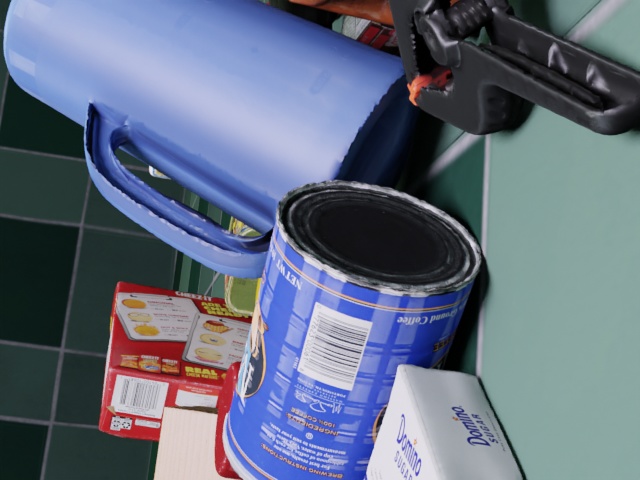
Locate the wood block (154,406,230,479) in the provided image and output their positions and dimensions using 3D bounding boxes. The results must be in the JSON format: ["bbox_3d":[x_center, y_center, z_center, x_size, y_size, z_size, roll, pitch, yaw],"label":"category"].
[{"bbox_3d":[-0.082,0.241,0.854,0.090,0.091,0.206,28,-112,-72],"label":"wood block"}]

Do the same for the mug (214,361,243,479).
[{"bbox_3d":[-0.030,0.127,0.761,0.117,0.081,0.093,-126,46,-75],"label":"mug"}]

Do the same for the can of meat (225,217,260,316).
[{"bbox_3d":[-0.065,0.016,1.080,0.084,0.057,0.102,-101,23,-64],"label":"can of meat"}]

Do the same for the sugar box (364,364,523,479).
[{"bbox_3d":[0.040,0.156,0.486,0.093,0.048,0.176,-104,29,-63],"label":"sugar box"}]

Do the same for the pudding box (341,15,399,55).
[{"bbox_3d":[0.045,-0.183,0.732,0.090,0.039,0.113,153,122,-75],"label":"pudding box"}]

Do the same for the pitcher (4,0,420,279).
[{"bbox_3d":[-0.071,-0.084,0.638,0.145,0.243,0.149,-66,-16,11],"label":"pitcher"}]

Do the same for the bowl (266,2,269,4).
[{"bbox_3d":[-0.043,-0.201,1.146,0.162,0.055,0.162,-171,90,-79],"label":"bowl"}]

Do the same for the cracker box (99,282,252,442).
[{"bbox_3d":[-0.122,0.119,1.022,0.214,0.164,0.072,-114,36,-70],"label":"cracker box"}]

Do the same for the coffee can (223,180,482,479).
[{"bbox_3d":[0.013,0.055,0.545,0.103,0.102,0.140,-100,22,-59],"label":"coffee can"}]

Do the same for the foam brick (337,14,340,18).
[{"bbox_3d":[0.001,-0.234,0.955,0.078,0.053,0.051,-177,96,-79],"label":"foam brick"}]

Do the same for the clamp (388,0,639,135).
[{"bbox_3d":[0.068,-0.089,0.457,0.164,0.036,0.210,60,174,13],"label":"clamp"}]

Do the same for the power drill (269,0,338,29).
[{"bbox_3d":[0.001,-0.224,0.816,0.187,0.057,0.184,-73,-12,-62],"label":"power drill"}]

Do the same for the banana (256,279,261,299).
[{"bbox_3d":[-0.034,0.007,0.988,0.069,0.037,0.198,-102,23,-61],"label":"banana"}]
